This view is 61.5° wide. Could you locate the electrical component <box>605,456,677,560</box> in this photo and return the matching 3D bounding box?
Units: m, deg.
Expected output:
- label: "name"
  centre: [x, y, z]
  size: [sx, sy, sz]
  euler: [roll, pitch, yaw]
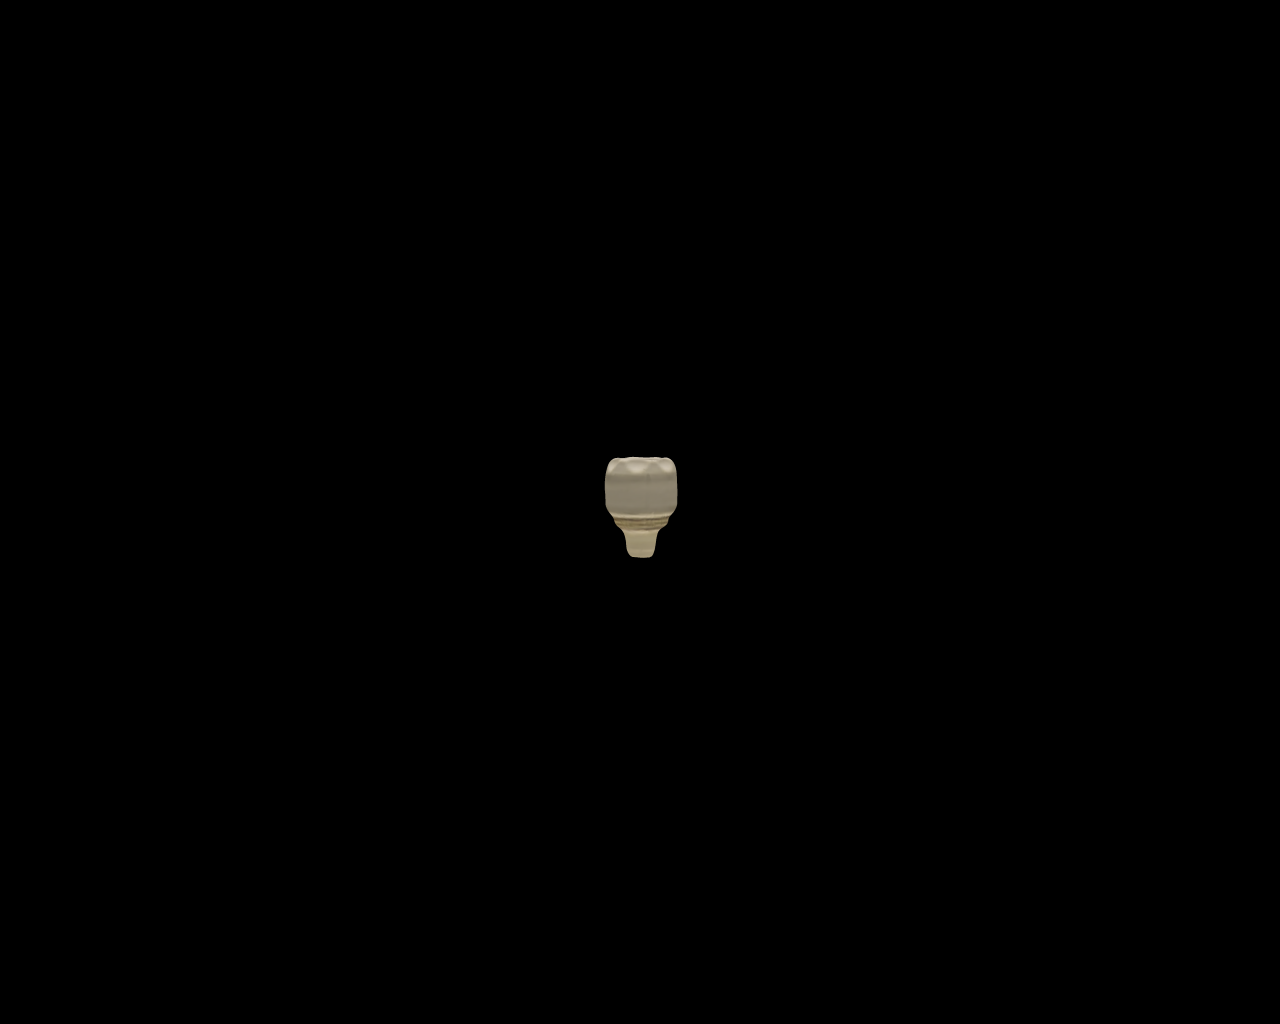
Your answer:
- label: "electrical component"
  centre: [0.001, -0.003, 0.650]
  size: [0.043, 0.062, 0.043]
  euler: [0, 5, 0]
